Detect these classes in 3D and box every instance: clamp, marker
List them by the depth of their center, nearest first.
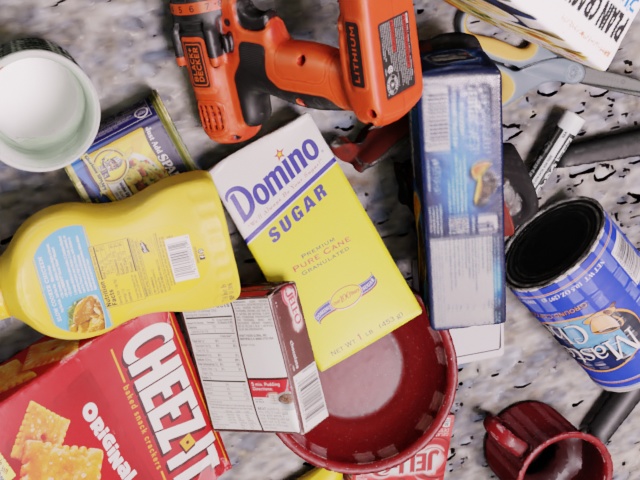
[{"bbox_3d":[0.181,-0.053,0.893,0.020,0.020,0.121,24,107,-22],"label":"marker"},{"bbox_3d":[0.309,-0.085,0.920,0.164,0.036,0.210,37,90,-16],"label":"clamp"},{"bbox_3d":[0.303,0.118,0.982,0.120,0.039,0.171,-8,105,-21],"label":"clamp"}]

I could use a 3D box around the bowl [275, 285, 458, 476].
[{"bbox_3d":[0.028,0.106,0.871,0.162,0.055,0.162,0,90,-4],"label":"bowl"}]

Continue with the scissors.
[{"bbox_3d":[0.189,-0.124,0.875,0.201,0.016,0.096,27,102,-17],"label":"scissors"}]

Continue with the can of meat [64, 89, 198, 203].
[{"bbox_3d":[-0.134,-0.046,0.789,0.084,0.057,0.102,-28,112,-4],"label":"can of meat"}]

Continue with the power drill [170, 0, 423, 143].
[{"bbox_3d":[-0.026,-0.151,0.727,0.057,0.188,0.184,-36,124,-41],"label":"power drill"}]

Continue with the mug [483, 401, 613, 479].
[{"bbox_3d":[0.190,0.190,0.945,0.117,0.081,0.093,32,95,-23],"label":"mug"}]

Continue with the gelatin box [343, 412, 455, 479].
[{"bbox_3d":[0.069,0.182,0.935,0.089,0.030,0.073,3,105,-17],"label":"gelatin box"}]

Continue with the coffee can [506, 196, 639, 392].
[{"bbox_3d":[0.233,0.047,0.902,0.103,0.103,0.140,-45,113,0],"label":"coffee can"}]

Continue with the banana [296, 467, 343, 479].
[{"bbox_3d":[-0.062,0.224,0.908,0.197,0.037,0.069,-15,93,-13],"label":"banana"}]

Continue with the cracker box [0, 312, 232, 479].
[{"bbox_3d":[-0.180,0.157,0.781,0.213,0.072,0.164,-34,117,-37],"label":"cracker box"}]

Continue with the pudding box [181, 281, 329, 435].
[{"bbox_3d":[-0.051,0.089,0.802,0.039,0.090,0.113,-27,109,-53],"label":"pudding box"}]

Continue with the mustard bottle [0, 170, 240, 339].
[{"bbox_3d":[-0.157,0.019,0.744,0.191,0.058,0.096,-14,114,-7],"label":"mustard bottle"}]

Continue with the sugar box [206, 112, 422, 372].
[{"bbox_3d":[-0.005,0.001,0.816,0.093,0.048,0.176,-31,94,-4],"label":"sugar box"}]
